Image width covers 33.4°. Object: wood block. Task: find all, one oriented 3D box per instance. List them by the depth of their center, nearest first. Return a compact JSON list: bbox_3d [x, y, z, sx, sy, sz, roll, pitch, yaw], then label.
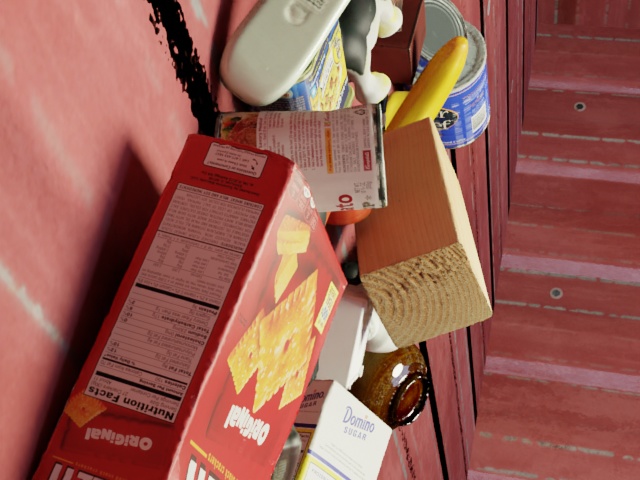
[{"bbox_3d":[0.085,-0.012,0.967,0.206,0.091,0.090,-94,159,-55],"label":"wood block"}]

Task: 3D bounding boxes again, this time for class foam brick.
[{"bbox_3d":[0.074,-0.202,1.075,0.053,0.051,0.078,79,22,-52],"label":"foam brick"}]

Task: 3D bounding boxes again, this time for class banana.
[{"bbox_3d":[0.094,-0.120,1.077,0.198,0.037,0.069,-59,-173,18],"label":"banana"}]

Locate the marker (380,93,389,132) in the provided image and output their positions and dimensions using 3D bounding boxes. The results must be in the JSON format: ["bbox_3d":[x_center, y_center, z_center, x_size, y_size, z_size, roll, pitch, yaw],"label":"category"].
[{"bbox_3d":[0.059,-0.102,1.125,0.020,0.020,0.121,-31,126,-72],"label":"marker"}]

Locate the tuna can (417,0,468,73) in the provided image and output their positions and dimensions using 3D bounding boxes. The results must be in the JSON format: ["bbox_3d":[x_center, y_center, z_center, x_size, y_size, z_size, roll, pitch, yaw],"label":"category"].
[{"bbox_3d":[0.120,-0.228,1.178,0.034,0.086,0.086,-24,-132,56],"label":"tuna can"}]

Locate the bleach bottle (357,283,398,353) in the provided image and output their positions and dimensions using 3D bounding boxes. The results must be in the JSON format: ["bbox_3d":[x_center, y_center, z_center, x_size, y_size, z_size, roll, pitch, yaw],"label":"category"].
[{"bbox_3d":[0.083,0.045,1.075,0.250,0.068,0.102,-28,119,-63],"label":"bleach bottle"}]

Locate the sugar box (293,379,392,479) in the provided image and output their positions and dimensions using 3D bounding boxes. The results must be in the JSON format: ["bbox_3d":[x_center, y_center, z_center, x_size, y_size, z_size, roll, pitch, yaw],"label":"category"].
[{"bbox_3d":[-0.006,0.210,0.857,0.093,0.048,0.176,45,52,-37],"label":"sugar box"}]

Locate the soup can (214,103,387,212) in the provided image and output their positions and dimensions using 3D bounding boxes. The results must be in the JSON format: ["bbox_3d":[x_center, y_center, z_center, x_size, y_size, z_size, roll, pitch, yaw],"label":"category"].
[{"bbox_3d":[-0.011,-0.050,0.673,0.068,0.102,0.068,-3,90,-86],"label":"soup can"}]

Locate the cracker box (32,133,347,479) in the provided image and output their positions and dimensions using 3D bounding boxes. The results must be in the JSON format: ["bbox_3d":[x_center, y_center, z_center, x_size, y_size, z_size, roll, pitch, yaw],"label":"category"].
[{"bbox_3d":[-0.059,0.077,0.580,0.164,0.072,0.213,68,39,-62],"label":"cracker box"}]

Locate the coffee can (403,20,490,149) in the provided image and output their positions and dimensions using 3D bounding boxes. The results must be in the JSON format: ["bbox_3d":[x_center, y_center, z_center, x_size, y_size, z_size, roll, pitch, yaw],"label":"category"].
[{"bbox_3d":[0.150,-0.186,1.277,0.140,0.103,0.103,64,35,-65],"label":"coffee can"}]

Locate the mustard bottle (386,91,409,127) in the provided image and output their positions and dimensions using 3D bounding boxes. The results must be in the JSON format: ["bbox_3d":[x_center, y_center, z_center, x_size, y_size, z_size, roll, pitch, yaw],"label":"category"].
[{"bbox_3d":[0.104,-0.084,1.231,0.191,0.058,0.096,67,26,-64],"label":"mustard bottle"}]

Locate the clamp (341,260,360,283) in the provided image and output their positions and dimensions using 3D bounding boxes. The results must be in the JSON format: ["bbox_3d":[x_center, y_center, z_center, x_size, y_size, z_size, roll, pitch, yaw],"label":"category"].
[{"bbox_3d":[0.058,0.037,1.148,0.164,0.036,0.209,84,23,-43],"label":"clamp"}]

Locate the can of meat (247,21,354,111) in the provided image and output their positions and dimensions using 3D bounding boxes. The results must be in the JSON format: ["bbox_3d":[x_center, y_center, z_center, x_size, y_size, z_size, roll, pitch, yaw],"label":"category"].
[{"bbox_3d":[-0.016,-0.111,0.746,0.084,0.057,0.102,78,23,-47],"label":"can of meat"}]

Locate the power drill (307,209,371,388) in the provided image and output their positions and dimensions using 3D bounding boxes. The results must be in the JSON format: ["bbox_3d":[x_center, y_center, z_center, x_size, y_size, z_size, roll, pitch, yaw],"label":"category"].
[{"bbox_3d":[-0.005,0.001,0.835,0.187,0.057,0.184,-67,160,-50],"label":"power drill"}]

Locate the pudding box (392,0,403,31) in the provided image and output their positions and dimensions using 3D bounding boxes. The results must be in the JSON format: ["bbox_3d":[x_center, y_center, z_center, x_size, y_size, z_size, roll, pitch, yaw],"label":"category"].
[{"bbox_3d":[0.049,-0.237,0.980,0.113,0.039,0.090,-39,133,-70],"label":"pudding box"}]
